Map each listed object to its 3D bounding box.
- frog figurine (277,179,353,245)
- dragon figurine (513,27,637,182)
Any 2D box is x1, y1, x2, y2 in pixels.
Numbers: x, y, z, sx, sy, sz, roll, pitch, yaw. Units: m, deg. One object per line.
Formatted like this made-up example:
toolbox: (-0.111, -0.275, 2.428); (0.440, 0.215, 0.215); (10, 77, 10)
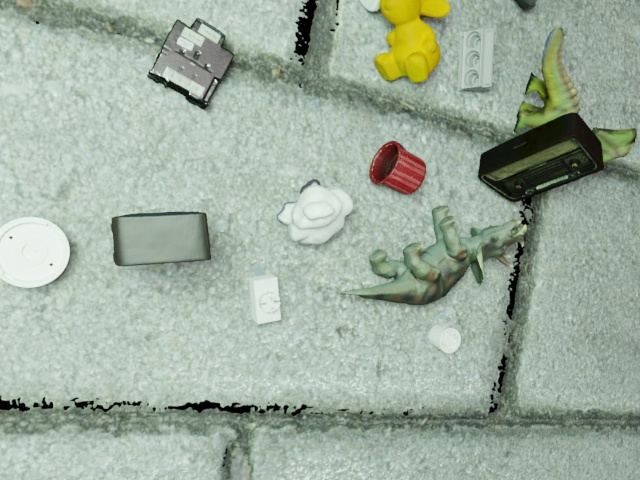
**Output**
frog figurine: (0.003, -0.048, 0.946); (0.138, 0.160, 0.121); (-26, 105, -19)
dragon figurine: (0.542, -0.251, 1.094); (0.244, 0.402, 0.124); (22, 67, 15)
